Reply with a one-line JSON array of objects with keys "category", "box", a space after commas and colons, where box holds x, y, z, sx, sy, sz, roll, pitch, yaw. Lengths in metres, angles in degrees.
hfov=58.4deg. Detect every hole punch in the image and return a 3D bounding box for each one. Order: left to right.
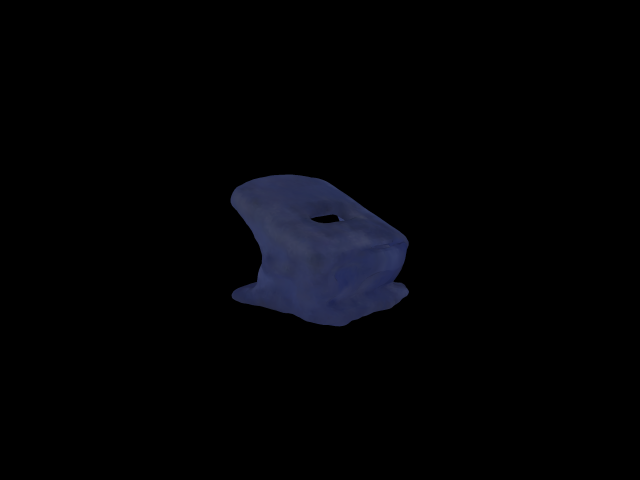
[{"category": "hole punch", "box": [0.004, 0.001, 0.400, 0.100, 0.091, 0.109, 8, 13, 39]}]
